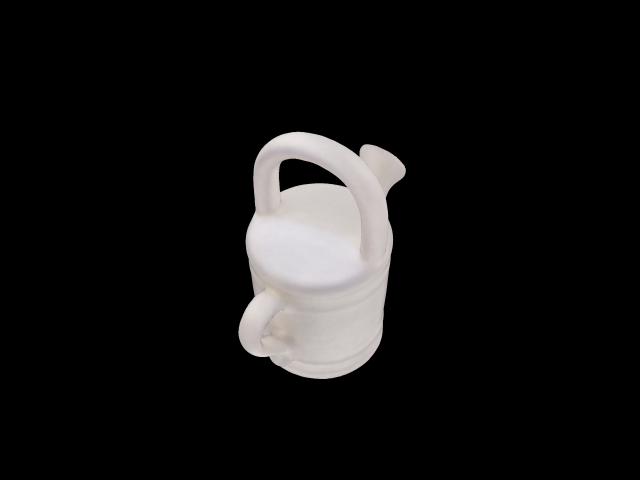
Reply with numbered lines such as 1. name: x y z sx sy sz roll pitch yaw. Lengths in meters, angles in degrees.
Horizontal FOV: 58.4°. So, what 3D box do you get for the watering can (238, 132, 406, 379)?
1. watering can: 0.002 0.001 0.401 0.101 0.194 0.173 8 49 8
